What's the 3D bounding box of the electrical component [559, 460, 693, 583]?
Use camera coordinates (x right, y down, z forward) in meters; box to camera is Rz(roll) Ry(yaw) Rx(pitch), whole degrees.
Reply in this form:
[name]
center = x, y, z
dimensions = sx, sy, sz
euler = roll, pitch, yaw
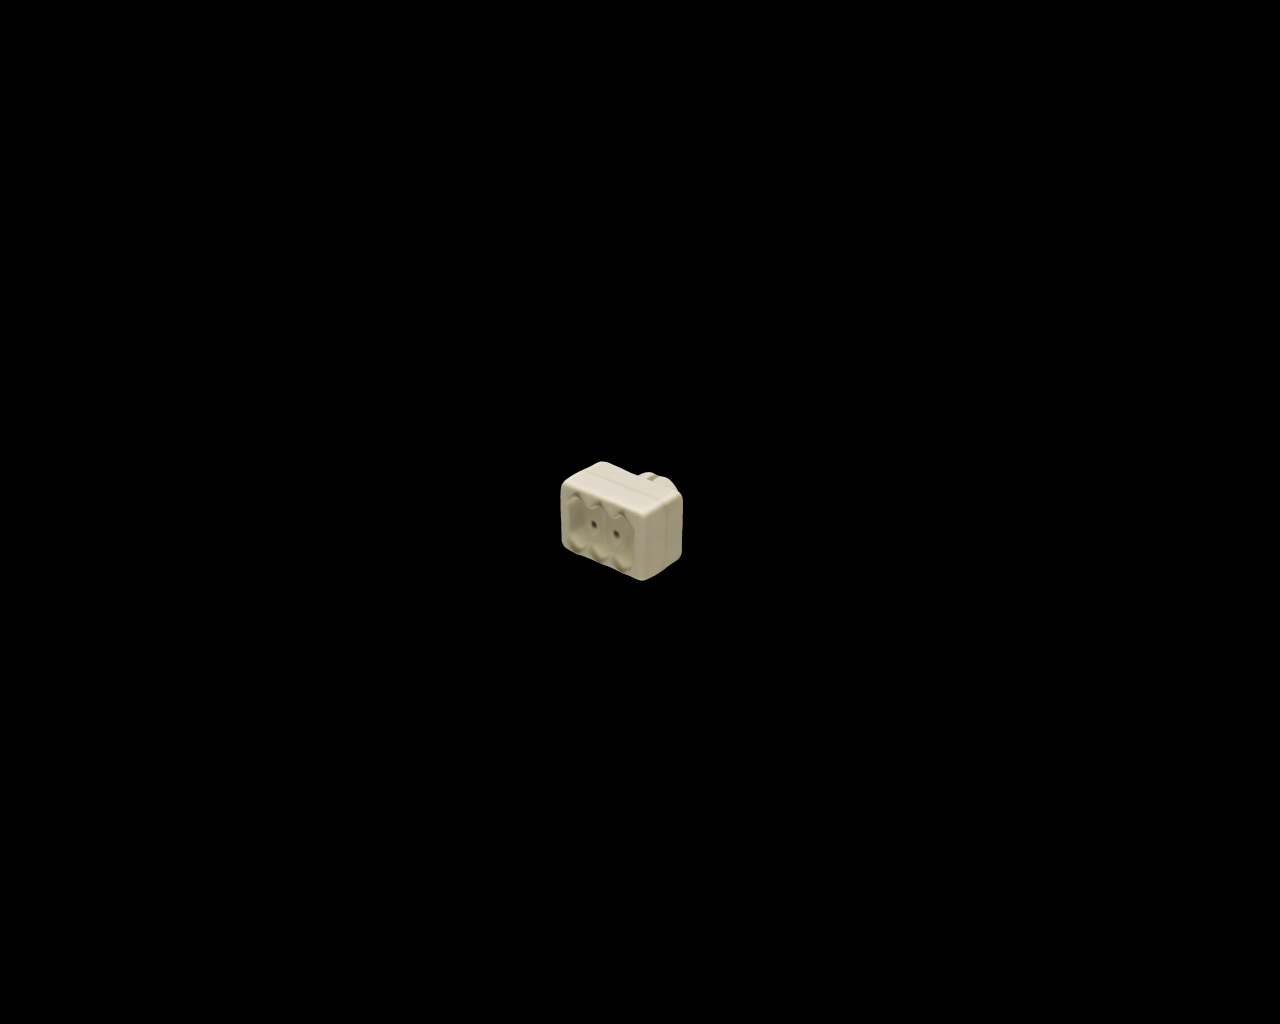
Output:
[electrical component]
center = 0.001, -0.003, 0.650
dimensions = 0.066, 0.047, 0.077
euler = 22, 37, 34
